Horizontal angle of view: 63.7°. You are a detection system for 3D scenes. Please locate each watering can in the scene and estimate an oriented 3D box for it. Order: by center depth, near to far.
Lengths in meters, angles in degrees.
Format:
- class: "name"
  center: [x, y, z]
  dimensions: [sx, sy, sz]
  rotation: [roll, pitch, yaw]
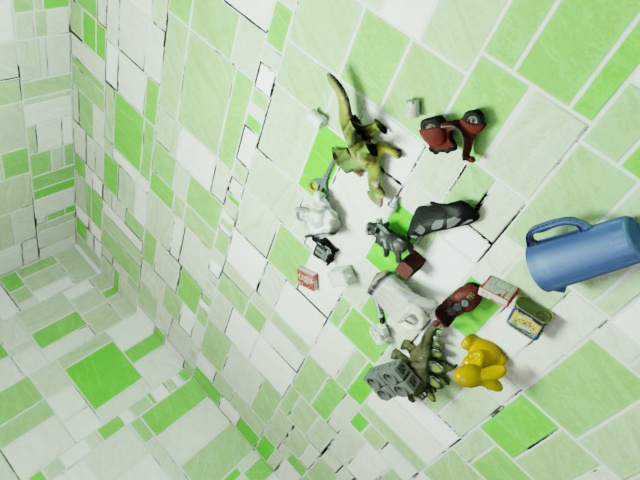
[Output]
- class: "watering can"
  center: [0.261, 0.184, 1.644]
  dimensions: [0.105, 0.226, 0.341]
  rotation: [-39, -14, -20]

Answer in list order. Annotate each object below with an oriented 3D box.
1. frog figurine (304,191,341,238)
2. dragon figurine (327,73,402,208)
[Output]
- class: "frog figurine"
  center: [0.005, -0.090, 1.782]
  dimensions: [0.123, 0.160, 0.137]
  rotation: [-1, -3, -31]
- class: "dragon figurine"
  center: [0.097, -0.286, 1.574]
  dimensions: [0.124, 0.411, 0.239]
  rotation: [-30, -4, -33]
